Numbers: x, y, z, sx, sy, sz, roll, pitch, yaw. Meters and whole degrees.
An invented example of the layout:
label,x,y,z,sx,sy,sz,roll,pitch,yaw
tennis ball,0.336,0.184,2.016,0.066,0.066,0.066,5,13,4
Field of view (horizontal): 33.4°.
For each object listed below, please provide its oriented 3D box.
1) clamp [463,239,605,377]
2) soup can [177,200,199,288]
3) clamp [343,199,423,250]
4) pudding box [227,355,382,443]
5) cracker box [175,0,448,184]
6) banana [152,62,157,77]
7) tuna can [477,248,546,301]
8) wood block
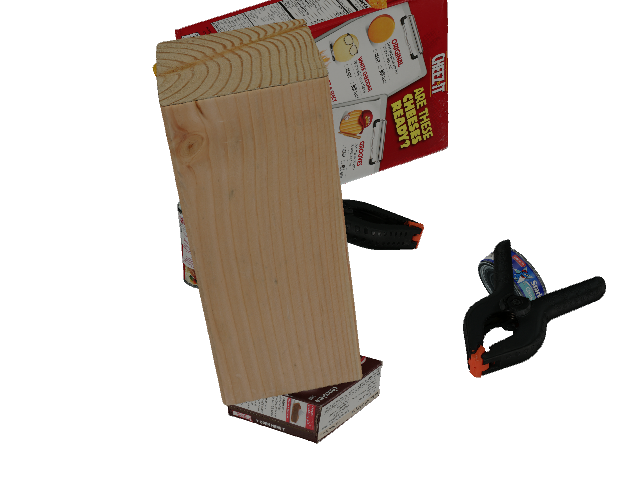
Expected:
label,x,y,z,sx,sy,sz,roll,pitch,yaw
clamp,0.187,0.064,1.056,0.171,0.039,0.120,-35,45,-30
soup can,-0.141,0.000,1.326,0.068,0.102,0.068,-2,26,1
clamp,0.015,-0.022,1.185,0.210,0.036,0.164,14,21,-8
pudding box,-0.012,0.123,0.894,0.090,0.039,0.113,12,21,27
cracker box,-0.003,-0.124,0.888,0.213,0.164,0.072,-20,45,-14
banana,-0.076,-0.184,1.109,0.198,0.037,0.069,10,44,19
tuna can,0.229,0.050,1.282,0.033,0.086,0.086,-37,11,-15
wood block,-0.035,-0.014,0.639,0.090,0.206,0.090,-10,33,-4
